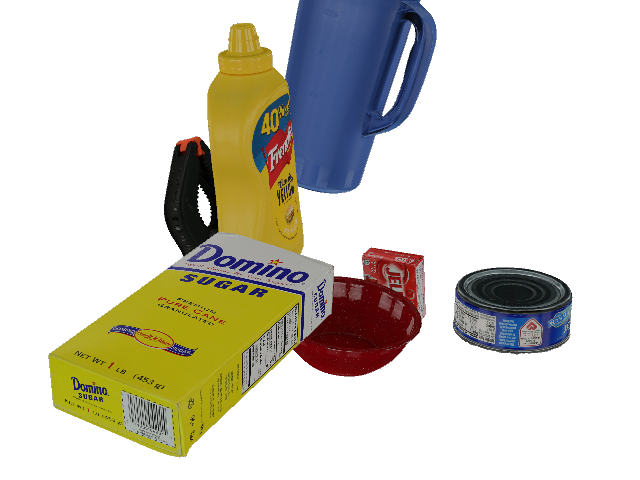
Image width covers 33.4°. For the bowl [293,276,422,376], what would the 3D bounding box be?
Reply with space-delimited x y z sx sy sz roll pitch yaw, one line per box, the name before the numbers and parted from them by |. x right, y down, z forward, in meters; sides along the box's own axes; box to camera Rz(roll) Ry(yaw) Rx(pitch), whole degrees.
bowl | 0.026 0.099 1.151 0.162 0.055 0.162 5 25 -2

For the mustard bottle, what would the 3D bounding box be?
mustard bottle | -0.052 -0.072 0.829 0.058 0.192 0.096 5 24 22

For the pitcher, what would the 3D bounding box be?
pitcher | 0.028 -0.177 1.196 0.145 0.243 0.149 10 22 -11

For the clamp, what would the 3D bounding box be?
clamp | -0.096 0.005 1.029 0.036 0.210 0.164 -8 1 38

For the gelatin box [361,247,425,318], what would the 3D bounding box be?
gelatin box | 0.092 0.057 1.339 0.073 0.089 0.030 10 32 26

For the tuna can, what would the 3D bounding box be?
tuna can | 0.141 0.050 0.784 0.086 0.034 0.086 0 20 0

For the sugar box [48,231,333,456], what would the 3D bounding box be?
sugar box | -0.073 0.055 0.657 0.093 0.048 0.176 17 35 23
